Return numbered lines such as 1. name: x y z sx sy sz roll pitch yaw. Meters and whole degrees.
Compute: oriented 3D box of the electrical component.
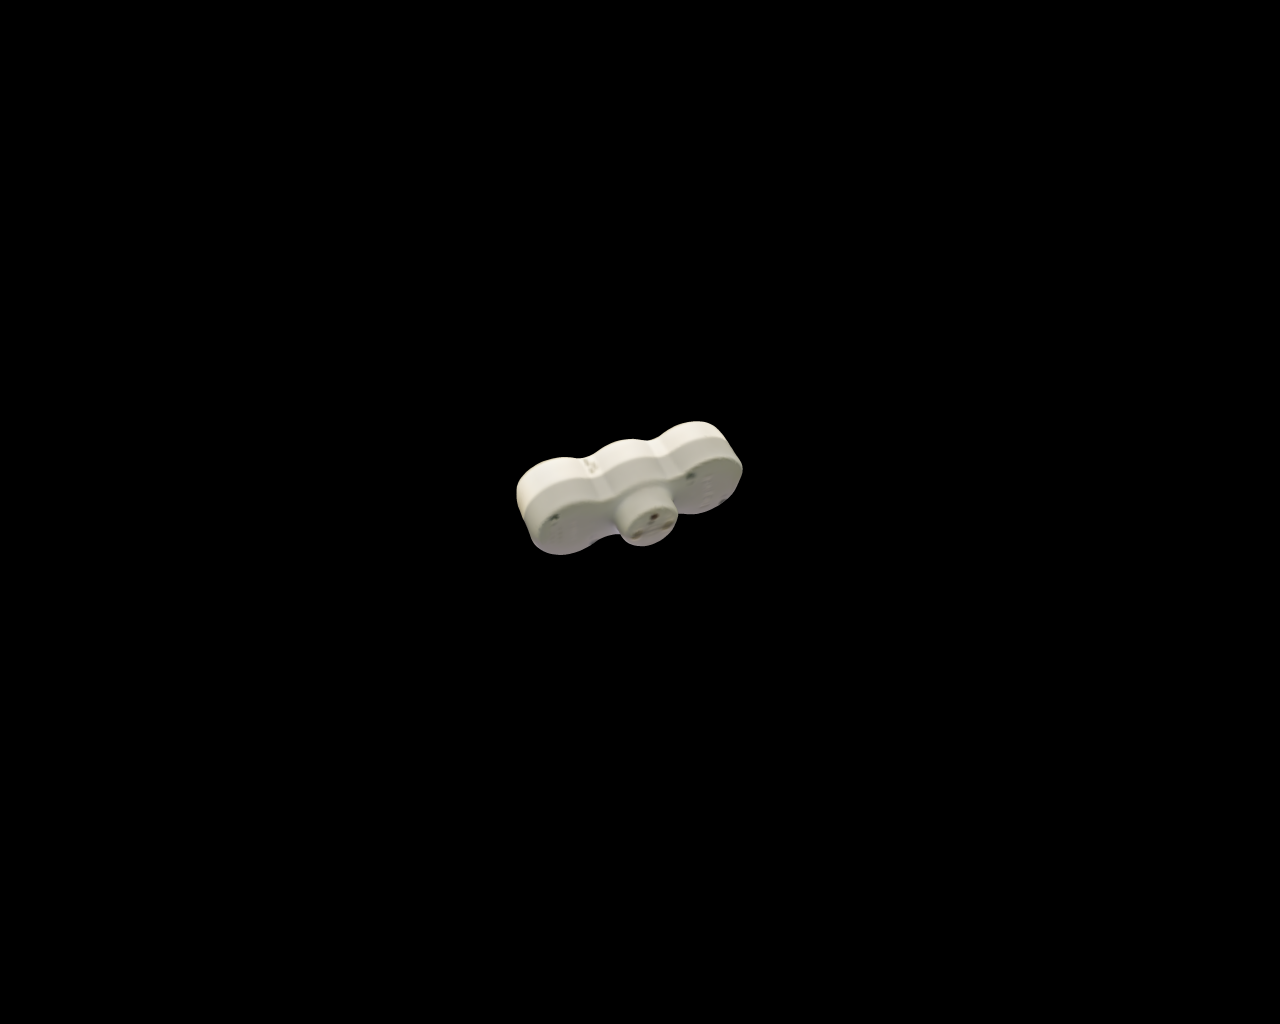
1. electrical component: 0.001 -0.003 0.650 0.138 0.074 0.052 -17 -39 -14
